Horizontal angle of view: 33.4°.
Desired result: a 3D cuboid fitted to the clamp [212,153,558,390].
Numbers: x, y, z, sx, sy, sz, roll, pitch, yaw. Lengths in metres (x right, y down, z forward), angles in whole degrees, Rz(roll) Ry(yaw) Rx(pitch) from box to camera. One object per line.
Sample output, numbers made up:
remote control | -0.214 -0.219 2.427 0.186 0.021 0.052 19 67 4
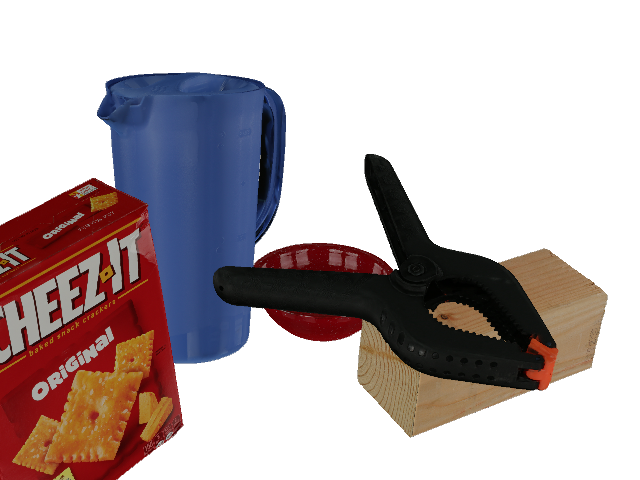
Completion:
clamp | 0.048 0.033 0.665 0.164 0.036 0.210 -33 53 -28

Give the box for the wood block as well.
wood block | 0.146 0.087 0.965 0.205 0.090 0.091 -15 36 -26

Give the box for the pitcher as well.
pitcher | -0.107 -0.024 0.933 0.149 0.243 0.145 1 17 0

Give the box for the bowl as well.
bowl | 0.002 0.063 1.167 0.162 0.055 0.162 1 28 -1

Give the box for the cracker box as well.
cracker box | -0.186 0.088 0.765 0.072 0.214 0.163 22 41 34
